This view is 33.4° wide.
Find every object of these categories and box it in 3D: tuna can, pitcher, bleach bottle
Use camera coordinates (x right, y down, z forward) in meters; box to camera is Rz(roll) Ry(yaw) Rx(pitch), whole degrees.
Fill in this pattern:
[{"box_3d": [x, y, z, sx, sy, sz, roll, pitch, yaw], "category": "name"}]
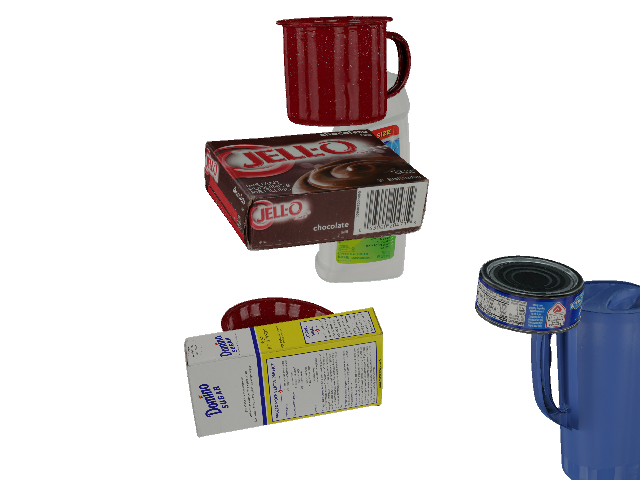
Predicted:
[{"box_3d": [0.170, 0.043, 0.866, 0.086, 0.034, 0.086, 2, 21, -1], "category": "tuna can"}, {"box_3d": [0.343, 0.178, 1.306, 0.149, 0.243, 0.144, 4, 15, 22], "category": "pitcher"}, {"box_3d": [0.044, -0.081, 1.145, 0.102, 0.251, 0.068, -3, 25, -6], "category": "bleach bottle"}]

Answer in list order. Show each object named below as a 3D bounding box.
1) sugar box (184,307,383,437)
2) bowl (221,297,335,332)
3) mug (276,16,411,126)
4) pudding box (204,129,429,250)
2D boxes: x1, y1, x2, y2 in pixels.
[{"box_3d": [-0.032, 0.120, 0.972, 0.176, 0.093, 0.048, -7, 36, -6], "category": "sugar box"}, {"box_3d": [-0.048, 0.132, 1.363, 0.162, 0.055, 0.162, 5, 23, -2], "category": "bowl"}, {"box_3d": [0.023, -0.139, 0.864, 0.117, 0.081, 0.093, -10, 16, -31], "category": "mug"}, {"box_3d": [-0.005, -0.033, 0.642, 0.113, 0.039, 0.090, -5, 28, -21], "category": "pudding box"}]
